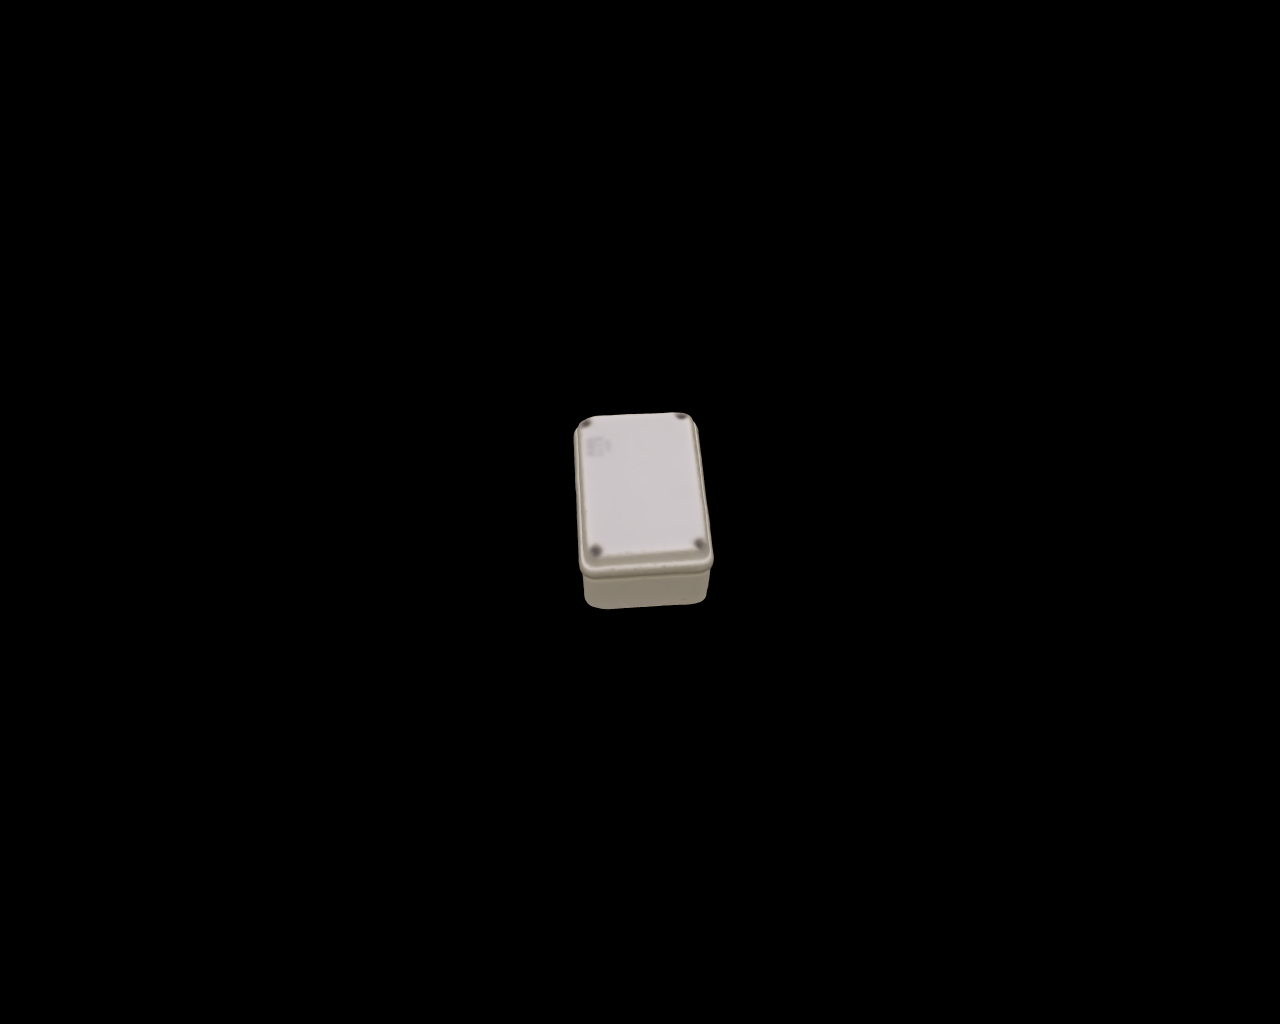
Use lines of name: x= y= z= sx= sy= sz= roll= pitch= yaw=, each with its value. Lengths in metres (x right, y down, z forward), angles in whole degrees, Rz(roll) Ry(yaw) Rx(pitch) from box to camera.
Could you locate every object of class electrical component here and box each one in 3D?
electrical component: x=0.001 y=-0.003 z=0.650 sx=0.078 sy=0.113 sz=0.057 roll=-3 pitch=-36 yaw=-2
